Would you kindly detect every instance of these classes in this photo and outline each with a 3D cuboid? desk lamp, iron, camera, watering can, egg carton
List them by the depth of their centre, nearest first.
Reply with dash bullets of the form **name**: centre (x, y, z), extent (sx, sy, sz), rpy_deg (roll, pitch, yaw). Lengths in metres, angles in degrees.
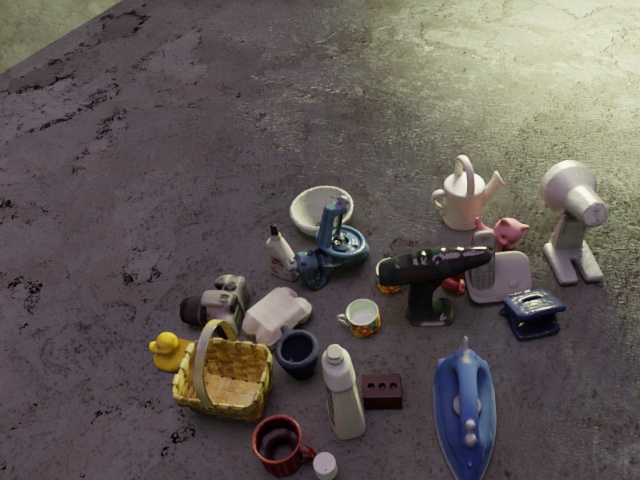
- **iron**: centre (0.269, 0.311, 1.044), extent (0.118, 0.142, 0.258), rpy_deg (-1, 46, 9)
- **desk lamp**: centre (0.574, -0.043, 1.286), extent (0.118, 0.214, 0.203), rpy_deg (-8, 45, 2)
- **egg carton**: centre (-0.097, 0.174, 1.290), extent (0.107, 0.069, 0.150), rpy_deg (32, 59, 33)
- **camera**: centre (-0.247, 0.146, 1.321), extent (0.136, 0.101, 0.143), rpy_deg (2, 47, 11)
- **watering can**: centre (0.363, -0.127, 1.417), extent (0.173, 0.194, 0.100), rpy_deg (-27, 48, -16)

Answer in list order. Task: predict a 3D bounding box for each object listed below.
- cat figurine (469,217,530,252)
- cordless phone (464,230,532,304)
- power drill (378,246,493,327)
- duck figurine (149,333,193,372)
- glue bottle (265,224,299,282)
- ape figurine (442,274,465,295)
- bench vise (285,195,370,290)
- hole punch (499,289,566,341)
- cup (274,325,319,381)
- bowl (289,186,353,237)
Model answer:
- **cat figurine**: centre (0.422, -0.019, 1.355), extent (0.127, 0.118, 0.067), rpy_deg (22, 53, 28)
- **cordless phone**: centre (0.390, 0.049, 1.247), extent (0.147, 0.185, 0.094), rpy_deg (-11, 45, -1)
- **power drill**: centre (0.241, 0.093, 1.214), extent (0.229, 0.209, 0.075), rpy_deg (-4, 46, 6)
- **duck figurine**: centre (-0.323, 0.237, 1.257), extent (0.104, 0.086, 0.077), rpy_deg (-9, 45, 1)
- **glue bottle**: centre (-0.097, 0.025, 1.362), extent (0.078, 0.173, 0.037), rpy_deg (16, 51, 24)
- **ape figurine**: centre (0.306, 0.069, 1.308), extent (0.078, 0.092, 0.076), rpy_deg (-39, 52, -25)
- **bench vise**: centre (0.020, 0.010, 1.324), extent (0.208, 0.220, 0.121), rpy_deg (-39, 52, -25)
- **hole punch**: centre (0.447, 0.145, 1.211), extent (0.108, 0.091, 0.101), rpy_deg (-13, 45, -3)
- **cup**: centre (-0.049, 0.242, 1.199), extent (0.092, 0.095, 0.117), rpy_deg (-25, 47, -14)
- **bowl**: centre (0.007, -0.061, 1.497), extent (0.167, 0.075, 0.167), rpy_deg (-5, 46, 5)
